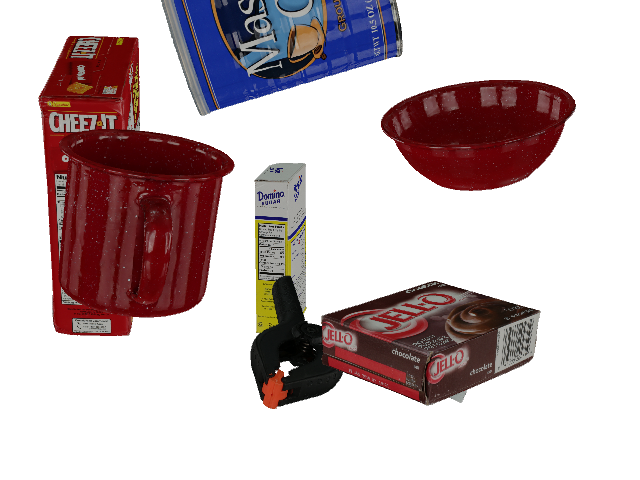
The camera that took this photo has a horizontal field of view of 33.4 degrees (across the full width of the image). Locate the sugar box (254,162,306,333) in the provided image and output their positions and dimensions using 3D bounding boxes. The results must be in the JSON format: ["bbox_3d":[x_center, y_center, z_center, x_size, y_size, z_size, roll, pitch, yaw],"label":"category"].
[{"bbox_3d":[-0.044,0.008,1.193,0.048,0.176,0.093,1,16,11],"label":"sugar box"}]

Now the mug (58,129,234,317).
[{"bbox_3d":[-0.095,-0.005,0.570,0.093,0.081,0.117,3,19,-20],"label":"mug"}]

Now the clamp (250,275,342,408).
[{"bbox_3d":[-0.018,0.084,0.919,0.120,0.039,0.171,19,26,23],"label":"clamp"}]

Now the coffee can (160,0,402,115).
[{"bbox_3d":[-0.028,-0.151,0.706,0.140,0.103,0.103,-17,0,-1],"label":"coffee can"}]

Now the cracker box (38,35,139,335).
[{"bbox_3d":[-0.193,-0.050,0.916,0.072,0.214,0.164,1,27,-6],"label":"cracker box"}]

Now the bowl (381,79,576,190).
[{"bbox_3d":[0.135,-0.085,0.901,0.162,0.055,0.162,-8,25,4],"label":"bowl"}]

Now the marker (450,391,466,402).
[{"bbox_3d":[0.095,0.136,1.113,0.121,0.020,0.020,23,5,11],"label":"marker"}]

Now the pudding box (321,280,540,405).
[{"bbox_3d":[0.070,0.062,0.677,0.113,0.039,0.090,-11,20,-43],"label":"pudding box"}]
